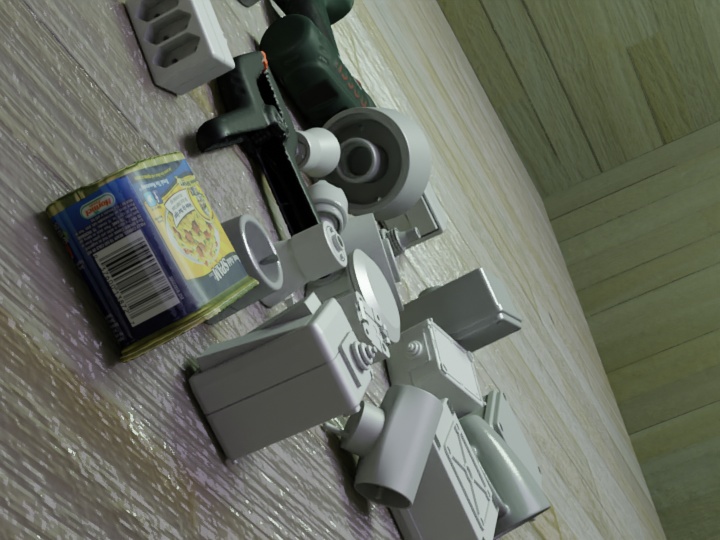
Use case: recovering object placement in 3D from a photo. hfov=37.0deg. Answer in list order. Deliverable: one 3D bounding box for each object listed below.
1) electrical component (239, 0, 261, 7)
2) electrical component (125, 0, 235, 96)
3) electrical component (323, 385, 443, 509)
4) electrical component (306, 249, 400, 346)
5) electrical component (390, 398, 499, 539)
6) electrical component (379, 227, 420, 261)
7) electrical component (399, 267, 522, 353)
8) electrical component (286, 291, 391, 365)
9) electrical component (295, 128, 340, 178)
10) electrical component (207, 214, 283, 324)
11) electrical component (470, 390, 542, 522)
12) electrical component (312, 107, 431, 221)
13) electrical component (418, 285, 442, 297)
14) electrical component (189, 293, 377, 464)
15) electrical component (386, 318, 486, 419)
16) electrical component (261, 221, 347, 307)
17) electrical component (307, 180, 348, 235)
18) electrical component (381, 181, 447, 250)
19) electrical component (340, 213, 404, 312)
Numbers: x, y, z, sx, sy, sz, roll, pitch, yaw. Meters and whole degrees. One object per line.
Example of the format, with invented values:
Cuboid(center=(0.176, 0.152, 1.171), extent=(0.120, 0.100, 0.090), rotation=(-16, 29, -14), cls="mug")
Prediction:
Cuboid(center=(-0.105, -0.315, 1.030), extent=(0.108, 0.060, 0.108), rotation=(59, 15, -27), cls="electrical component")
Cuboid(center=(-0.118, -0.161, 0.758), extent=(0.065, 0.047, 0.077), rotation=(68, 14, 9), cls="electrical component")
Cuboid(center=(0.012, 0.117, 0.760), extent=(0.079, 0.043, 0.077), rotation=(27, 61, -10), cls="electrical component")
Cuboid(center=(-0.004, 0.028, 0.855), extent=(0.080, 0.051, 0.080), rotation=(58, 16, -27), cls="electrical component")
Cuboid(center=(0.061, 0.170, 0.851), extent=(0.108, 0.056, 0.109), rotation=(65, 14, -3), cls="electrical component")
Cuboid(center=(0.028, -0.024, 1.038), extent=(0.035, 0.061, 0.035), rotation=(59, 16, -29), cls="electrical component")
Cuboid(center=(0.095, 0.050, 1.063), extent=(0.056, 0.109, 0.109), rotation=(67, 14, 15), cls="electrical component")
Cuboid(center=(-0.016, 0.049, 0.753), extent=(0.081, 0.064, 0.042), rotation=(48, 24, -52), cls="electrical component")
Cuboid(center=(-0.048, -0.102, 0.933), extent=(0.044, 0.044, 0.065), rotation=(67, 19, 3), cls="electrical component")
Cuboid(center=(-0.078, -0.002, 0.644), extent=(0.055, 0.047, 0.055), rotation=(59, 16, -27), cls="electrical component")
Cuboid(center=(0.138, 0.193, 1.093), extent=(0.108, 0.056, 0.108), rotation=(64, 14, -7), cls="electrical component")
Cuboid(center=(0.006, -0.100, 0.997), extent=(0.108, 0.108, 0.060), rotation=(68, 20, 7), cls="electrical component")
Cuboid(center=(0.087, 0.050, 1.167), extent=(0.066, 0.048, 0.055), rotation=(45, 32, -55), cls="electrical component")
Cuboid(center=(-0.038, 0.054, 0.597), extent=(0.061, 0.096, 0.061), rotation=(64, 14, -7), cls="electrical component")
Cuboid(center=(0.061, 0.094, 0.979), extent=(0.096, 0.061, 0.061), rotation=(41, 28, -43), cls="electrical component")
Cuboid(center=(-0.042, -0.007, 0.745), extent=(0.044, 0.065, 0.044), rotation=(59, 16, -27), cls="electrical component")
Cuboid(center=(-0.031, -0.042, 0.888), extent=(0.043, 0.043, 0.062), rotation=(56, 18, -33), cls="electrical component")
Cuboid(center=(0.049, -0.076, 1.197), extent=(0.096, 0.062, 0.061), rotation=(63, 15, -11), cls="electrical component")
Cuboid(center=(0.000, 0.000, 0.941), extent=(0.099, 0.064, 0.099), rotation=(-18, 90, -88), cls="electrical component")
